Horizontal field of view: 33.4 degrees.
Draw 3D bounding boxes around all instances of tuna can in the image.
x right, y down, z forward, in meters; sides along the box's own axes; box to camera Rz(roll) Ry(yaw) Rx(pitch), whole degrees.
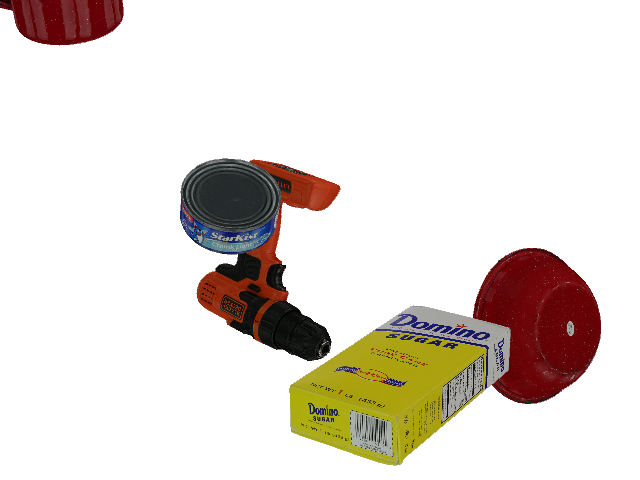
[{"bbox_3d":[-0.078,-0.029,0.917,0.086,0.086,0.034,0,-42,-11],"label":"tuna can"}]

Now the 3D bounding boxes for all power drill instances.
[{"bbox_3d":[-0.043,0.019,1.140,0.185,0.188,0.057,23,10,35],"label":"power drill"}]

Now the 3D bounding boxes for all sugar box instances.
[{"bbox_3d":[0.065,0.103,0.807,0.093,0.048,0.175,12,26,32],"label":"sugar box"}]

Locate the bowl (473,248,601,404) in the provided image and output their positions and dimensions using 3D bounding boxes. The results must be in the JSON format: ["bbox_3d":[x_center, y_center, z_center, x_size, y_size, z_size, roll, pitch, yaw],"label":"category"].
[{"bbox_3d":[0.232,0.088,1.081,0.161,0.162,0.055,0,-1,-33],"label":"bowl"}]

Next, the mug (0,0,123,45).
[{"bbox_3d":[-0.203,-0.197,0.789,0.117,0.081,0.093,-1,36,1],"label":"mug"}]
